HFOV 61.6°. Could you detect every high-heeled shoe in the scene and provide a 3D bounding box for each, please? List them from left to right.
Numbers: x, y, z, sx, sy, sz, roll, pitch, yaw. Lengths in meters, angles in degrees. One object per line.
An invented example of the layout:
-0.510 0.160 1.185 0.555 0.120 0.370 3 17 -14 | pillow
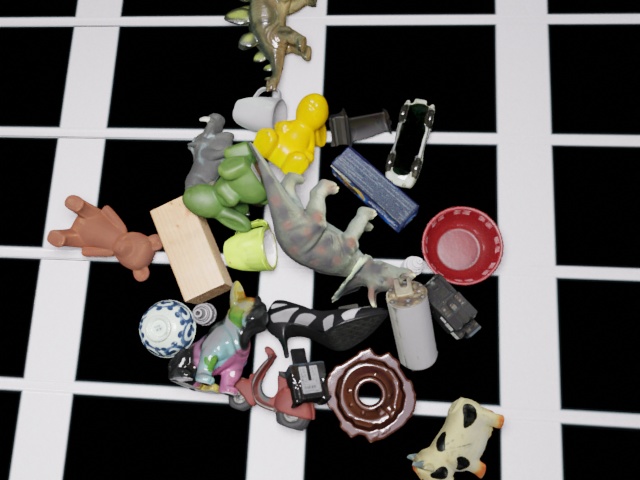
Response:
0.007 0.146 1.068 0.249 0.086 0.145 -21 44 9 | high-heeled shoe

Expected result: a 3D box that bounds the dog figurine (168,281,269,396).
-0.196 0.195 1.084 0.192 0.108 0.219 -6 54 39 | dog figurine

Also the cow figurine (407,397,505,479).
0.251 0.394 1.020 0.127 0.085 0.195 25 85 3 | cow figurine

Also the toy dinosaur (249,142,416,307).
-0.005 -0.006 1.046 0.405 0.131 0.192 29 72 -14 | toy dinosaur

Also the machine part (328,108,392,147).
0.088 -0.248 1.167 0.139 0.039 0.084 -10 115 -5 | machine part

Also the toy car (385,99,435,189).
0.193 -0.208 1.154 0.074 0.056 0.201 14 79 14 | toy car

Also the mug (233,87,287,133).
-0.134 -0.287 1.184 0.107 0.080 0.109 10 85 16 | mug

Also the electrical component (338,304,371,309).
0.064 0.166 1.110 0.094 0.021 0.063 -10 79 3 | electrical component

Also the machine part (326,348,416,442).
0.099 0.304 1.064 0.179 0.056 0.179 -1 79 4 | machine part

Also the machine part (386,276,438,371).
0.177 0.164 1.022 0.079 0.079 0.242 -16 122 2 | machine part

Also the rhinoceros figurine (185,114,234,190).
-0.241 -0.183 1.182 0.112 0.073 0.190 13 82 18 | rhinoceros figurine

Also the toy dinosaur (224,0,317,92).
-0.111 -0.545 1.221 0.199 0.105 0.471 1 75 9 | toy dinosaur

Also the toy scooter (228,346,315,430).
-0.085 0.291 1.075 0.184 0.075 0.135 16 77 11 | toy scooter

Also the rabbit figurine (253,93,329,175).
-0.034 -0.223 1.125 0.122 0.162 0.173 35 106 12 | rabbit figurine

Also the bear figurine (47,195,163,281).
-0.444 0.002 1.134 0.196 0.132 0.120 28 88 15 | bear figurine

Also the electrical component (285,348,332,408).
-0.027 0.259 1.038 0.075 0.047 0.119 1 57 -18 | electrical component

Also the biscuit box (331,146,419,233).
0.115 -0.106 1.138 0.203 0.059 0.063 43 84 11 | biscuit box

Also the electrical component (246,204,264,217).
-0.150 -0.111 1.172 0.078 0.045 0.102 -34 74 27 | electrical component

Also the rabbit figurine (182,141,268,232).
-0.188 -0.097 1.085 0.170 0.158 0.121 -24 39 12 | rabbit figurine

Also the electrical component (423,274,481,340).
0.252 0.134 1.052 0.058 0.115 0.134 -41 78 -3 | electrical component
